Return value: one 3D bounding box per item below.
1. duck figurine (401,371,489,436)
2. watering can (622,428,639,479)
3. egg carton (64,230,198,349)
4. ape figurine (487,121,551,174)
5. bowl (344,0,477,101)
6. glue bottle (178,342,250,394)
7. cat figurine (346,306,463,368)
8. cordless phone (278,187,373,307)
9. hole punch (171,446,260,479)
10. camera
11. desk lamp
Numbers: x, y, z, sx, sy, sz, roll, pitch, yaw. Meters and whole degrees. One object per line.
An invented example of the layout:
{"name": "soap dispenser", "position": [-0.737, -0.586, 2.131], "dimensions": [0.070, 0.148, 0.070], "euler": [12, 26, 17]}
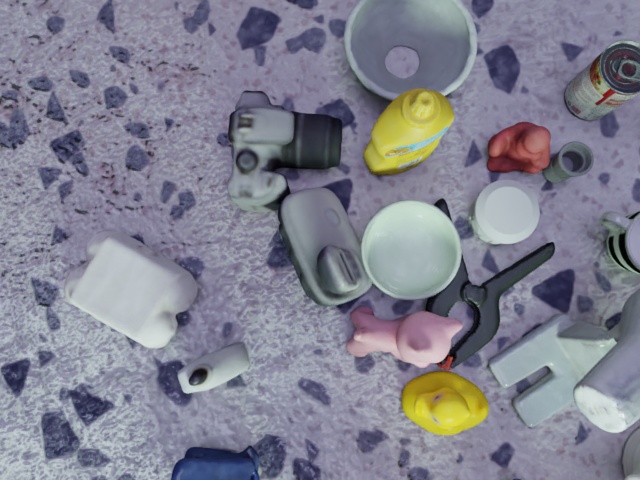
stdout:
{"name": "duck figurine", "position": [0.154, 0.200, 0.685], "dimensions": [0.104, 0.086, 0.077], "euler": [6, 83, 0]}
{"name": "watering can", "position": [0.422, 0.272, 0.626], "dimensions": [0.173, 0.194, 0.101], "euler": [-23, 84, -3]}
{"name": "egg carton", "position": [-0.230, 0.058, 0.704], "dimensions": [0.150, 0.069, 0.107], "euler": [28, 83, 2]}
{"name": "ape figurine", "position": [0.259, -0.119, 0.722], "dimensions": [0.078, 0.092, 0.076], "euler": [40, 84, 4]}
{"name": "bowl", "position": [0.113, -0.246, 0.744], "dimensions": [0.167, 0.074, 0.167], "euler": [0, 83, -1]}
{"name": "glue bottle", "position": [-0.125, 0.147, 0.642], "dimensions": [0.078, 0.173, 0.037], "euler": [-23, 84, -3]}
{"name": "cat figurine", "position": [0.098, 0.115, 0.678], "dimensions": [0.128, 0.117, 0.067], "euler": [5, 83, 0]}
{"name": "cordless phone", "position": [0.006, 0.002, 0.656], "dimensions": [0.094, 0.185, 0.147], "euler": [-27, 84, -4]}
{"name": "hole punch", "position": [-0.123, 0.300, 0.665], "dimensions": [0.101, 0.091, 0.109], "euler": [7, 83, 0]}
{"name": "camera", "position": [-0.042, -0.111, 0.712], "dimensions": [0.137, 0.101, 0.143], "euler": [3, 83, 0]}
{"name": "desk lamp", "position": [0.323, 0.135, 0.631], "dimensions": [0.203, 0.213, 0.118], "euler": [-33, 84, -4]}
